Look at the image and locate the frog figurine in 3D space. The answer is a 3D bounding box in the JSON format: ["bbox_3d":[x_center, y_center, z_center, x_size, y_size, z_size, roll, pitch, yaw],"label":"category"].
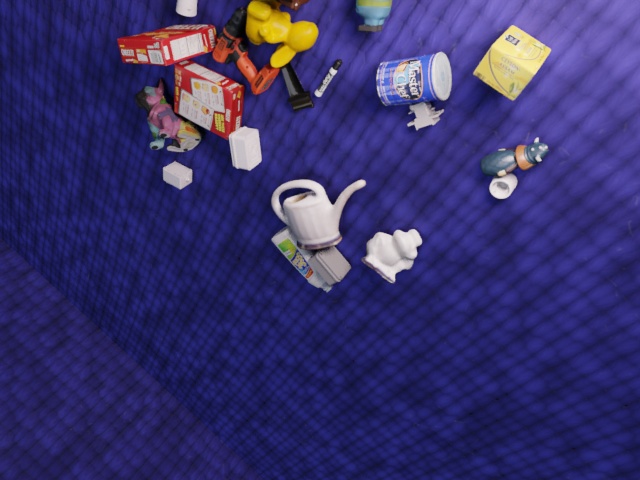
[{"bbox_3d":[0.210,0.025,1.456,0.138,0.158,0.122,42,9,14],"label":"frog figurine"}]

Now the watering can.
[{"bbox_3d":[0.005,-0.076,1.507,0.347,0.221,0.106,-1,30,37],"label":"watering can"}]
